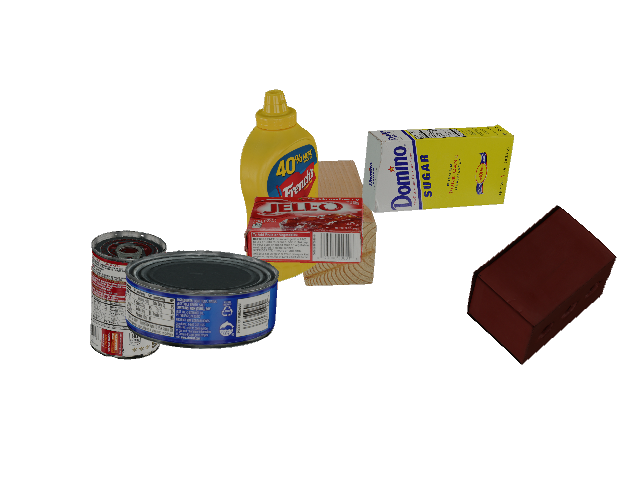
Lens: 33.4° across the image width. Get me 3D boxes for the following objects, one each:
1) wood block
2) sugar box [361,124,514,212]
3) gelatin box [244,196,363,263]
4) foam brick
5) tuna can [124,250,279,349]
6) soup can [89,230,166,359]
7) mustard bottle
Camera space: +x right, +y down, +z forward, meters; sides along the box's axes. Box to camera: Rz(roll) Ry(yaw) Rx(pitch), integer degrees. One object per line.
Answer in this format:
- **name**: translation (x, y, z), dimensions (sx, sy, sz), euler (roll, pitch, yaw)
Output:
- **wood block**: translation (0.014, -0.028, 1.433), dimensions (0.090, 0.090, 0.206), euler (-2, 27, -6)
- **sugar box**: translation (0.141, -0.086, 1.280), dimensions (0.176, 0.093, 0.048), euler (-6, 26, -21)
- **gelatin box**: translation (-0.011, -0.010, 0.831), dimensions (0.089, 0.030, 0.073), euler (1, 22, 3)
- **foam brick**: translation (0.138, 0.028, 0.672), dimensions (0.078, 0.051, 0.053), euler (-37, -27, -20)
- **tuna can**: translation (-0.067, 0.032, 0.600), dimensions (0.086, 0.034, 0.086), euler (3, 13, -1)
- **soup can**: translation (-0.179, 0.051, 0.988), dimensions (0.068, 0.102, 0.068), euler (5, 21, -2)
- **mustard bottle**: translation (-0.040, -0.060, 1.091), dimensions (0.058, 0.192, 0.096), euler (16, 31, 38)
